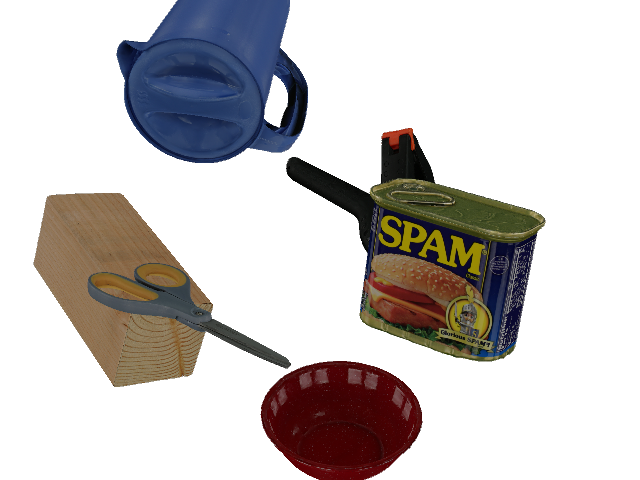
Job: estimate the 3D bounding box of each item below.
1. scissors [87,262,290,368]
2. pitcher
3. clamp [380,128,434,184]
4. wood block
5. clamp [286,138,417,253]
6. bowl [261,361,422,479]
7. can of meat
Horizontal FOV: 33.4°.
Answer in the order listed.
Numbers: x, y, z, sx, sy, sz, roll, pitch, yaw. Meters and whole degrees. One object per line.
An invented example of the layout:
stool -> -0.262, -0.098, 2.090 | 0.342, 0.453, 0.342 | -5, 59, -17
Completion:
scissors -> -0.099, 0.057, 0.894 | 0.202, 0.016, 0.096 | 16, 23, 18
pitcher -> -0.092, -0.189, 1.071 | 0.145, 0.149, 0.242 | -7, 36, 16
clamp -> 0.081, -0.007, 0.920 | 0.039, 0.171, 0.120 | -14, 18, 21
wood block -> -0.203, 0.043, 1.073 | 0.090, 0.091, 0.206 | -4, 35, -38
clamp -> 0.064, -0.031, 1.153 | 0.164, 0.210, 0.036 | -9, -36, -19
bowl -> 0.021, 0.193, 1.078 | 0.162, 0.055, 0.162 | 0, 33, 0
can of meat -> 0.075, 0.017, 0.639 | 0.102, 0.084, 0.057 | 19, 23, 30
